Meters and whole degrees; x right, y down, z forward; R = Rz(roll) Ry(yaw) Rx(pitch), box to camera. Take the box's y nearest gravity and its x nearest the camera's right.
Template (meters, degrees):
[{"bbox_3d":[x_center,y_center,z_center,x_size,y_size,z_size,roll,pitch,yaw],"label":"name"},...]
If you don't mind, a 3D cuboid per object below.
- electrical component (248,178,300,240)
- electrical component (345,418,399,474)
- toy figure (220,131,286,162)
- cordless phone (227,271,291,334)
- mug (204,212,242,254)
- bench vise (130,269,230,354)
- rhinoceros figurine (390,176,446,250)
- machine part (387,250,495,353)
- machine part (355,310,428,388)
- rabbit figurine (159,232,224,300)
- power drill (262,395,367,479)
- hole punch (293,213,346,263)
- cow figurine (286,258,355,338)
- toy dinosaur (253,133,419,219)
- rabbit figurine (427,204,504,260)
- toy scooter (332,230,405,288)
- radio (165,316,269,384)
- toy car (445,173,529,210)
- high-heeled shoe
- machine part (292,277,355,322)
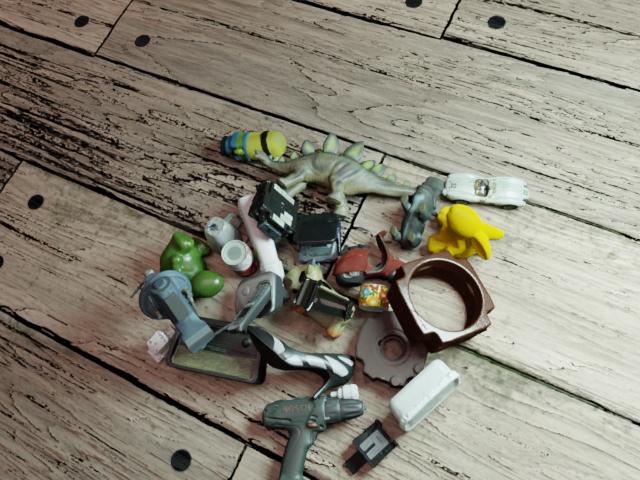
[{"bbox_3d":[-0.113,-0.067,1.310,0.058,0.114,0.134,-30,33,33],"label":"electrical component"},{"bbox_3d":[0.104,0.453,1.165,0.119,0.047,0.075,-36,68,-7],"label":"electrical component"},{"bbox_3d":[-0.180,-0.253,1.451,0.180,0.089,0.082,6,76,8],"label":"toy figure"},{"bbox_3d":[-0.167,0.161,1.232,0.147,0.088,0.184,-20,20,40],"label":"cordless phone"},{"bbox_3d":[-0.242,-0.023,1.365,0.081,0.107,0.109,37,81,18],"label":"mug"},{"bbox_3d":[-0.332,0.143,1.215,0.129,0.223,0.241,-46,45,-11],"label":"bench vise"},{"bbox_3d":[0.245,-0.066,1.304,0.073,0.112,0.190,21,87,40],"label":"rhinoceros figurine"},{"bbox_3d":[0.267,0.138,1.203,0.201,0.087,0.201,-16,66,-21],"label":"machine part"},{"bbox_3d":[0.166,0.248,1.227,0.179,0.056,0.179,-3,68,8],"label":"machine part"},{"bbox_3d":[-0.320,0.085,1.329,0.170,0.121,0.159,40,87,22],"label":"rabbit figurine"},{"bbox_3d":[-0.019,0.443,1.168,0.232,0.086,0.207,2,74,13],"label":"power drill"},{"bbox_3d":[-0.003,-0.004,1.341,0.142,0.092,0.116,-4,44,14],"label":"hole punch"},{"bbox_3d":[-0.002,0.130,1.283,0.195,0.085,0.127,35,85,22],"label":"cow figurine"},{"bbox_3d":[0.057,-0.163,1.374,0.472,0.105,0.198,19,69,4],"label":"toy dinosaur"},{"bbox_3d":[0.329,-0.016,1.237,0.163,0.173,0.122,31,73,23],"label":"rabbit figurine"},{"bbox_3d":[0.118,0.043,1.295,0.184,0.075,0.135,-3,74,-3],"label":"toy scooter"},{"bbox_3d":[-0.236,0.258,1.276,0.230,0.073,0.131,9,72,11],"label":"radio"},{"bbox_3d":[0.410,-0.121,1.325,0.202,0.056,0.073,7,71,12],"label":"toy car"},{"bbox_3d":[-0.036,0.246,1.219,0.249,0.086,0.145,44,56,5],"label":"high-heeled shoe"},{"bbox_3d":[0.012,0.137,1.218,0.139,0.039,0.084,23,77,17],"label":"machine part"}]
